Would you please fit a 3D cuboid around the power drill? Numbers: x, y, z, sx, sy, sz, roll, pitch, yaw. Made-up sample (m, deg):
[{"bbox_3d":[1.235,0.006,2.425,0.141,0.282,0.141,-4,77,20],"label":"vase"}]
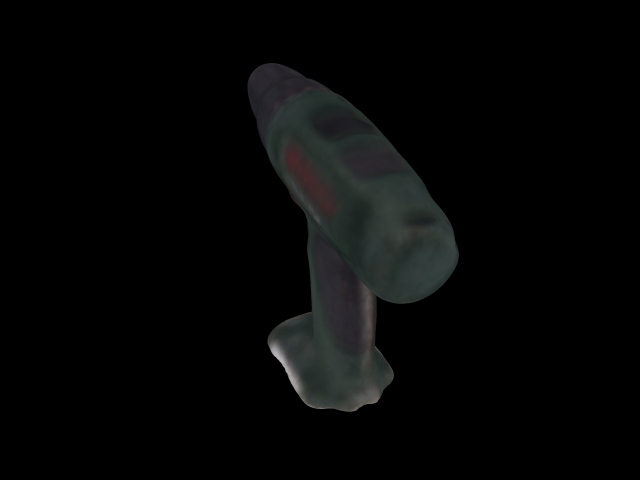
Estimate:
[{"bbox_3d":[0.004,0.001,0.400,0.076,0.208,0.228,-14,32,-23],"label":"power drill"}]
